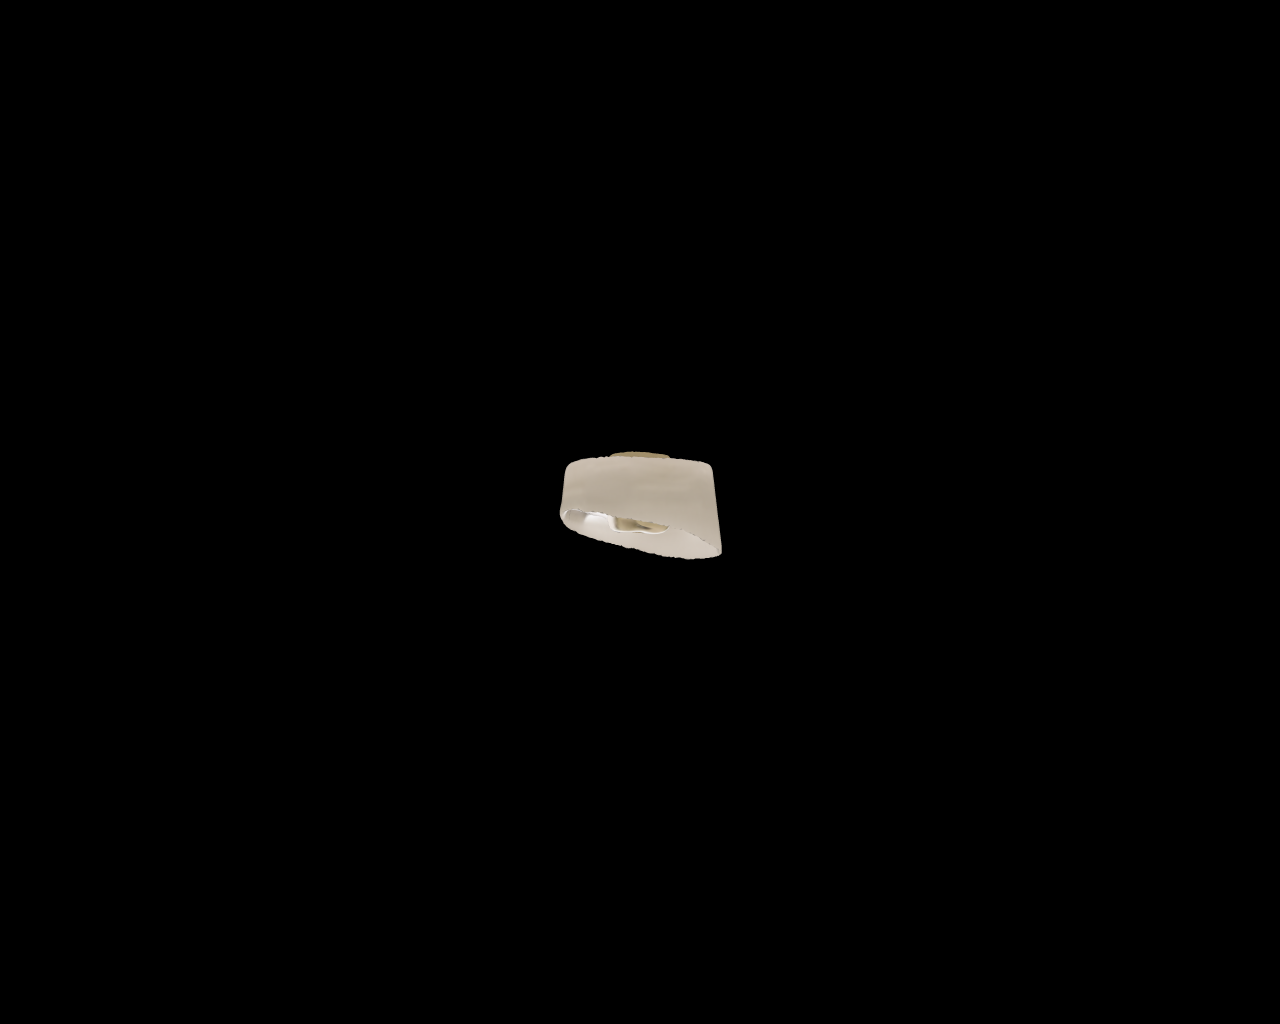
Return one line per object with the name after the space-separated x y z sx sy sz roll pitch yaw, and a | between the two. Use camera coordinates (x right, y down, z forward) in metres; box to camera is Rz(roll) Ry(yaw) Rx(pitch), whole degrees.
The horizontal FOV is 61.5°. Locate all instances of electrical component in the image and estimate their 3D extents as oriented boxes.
0.001 -0.003 0.650 0.099 0.064 0.099 0 -7 0 | electrical component
